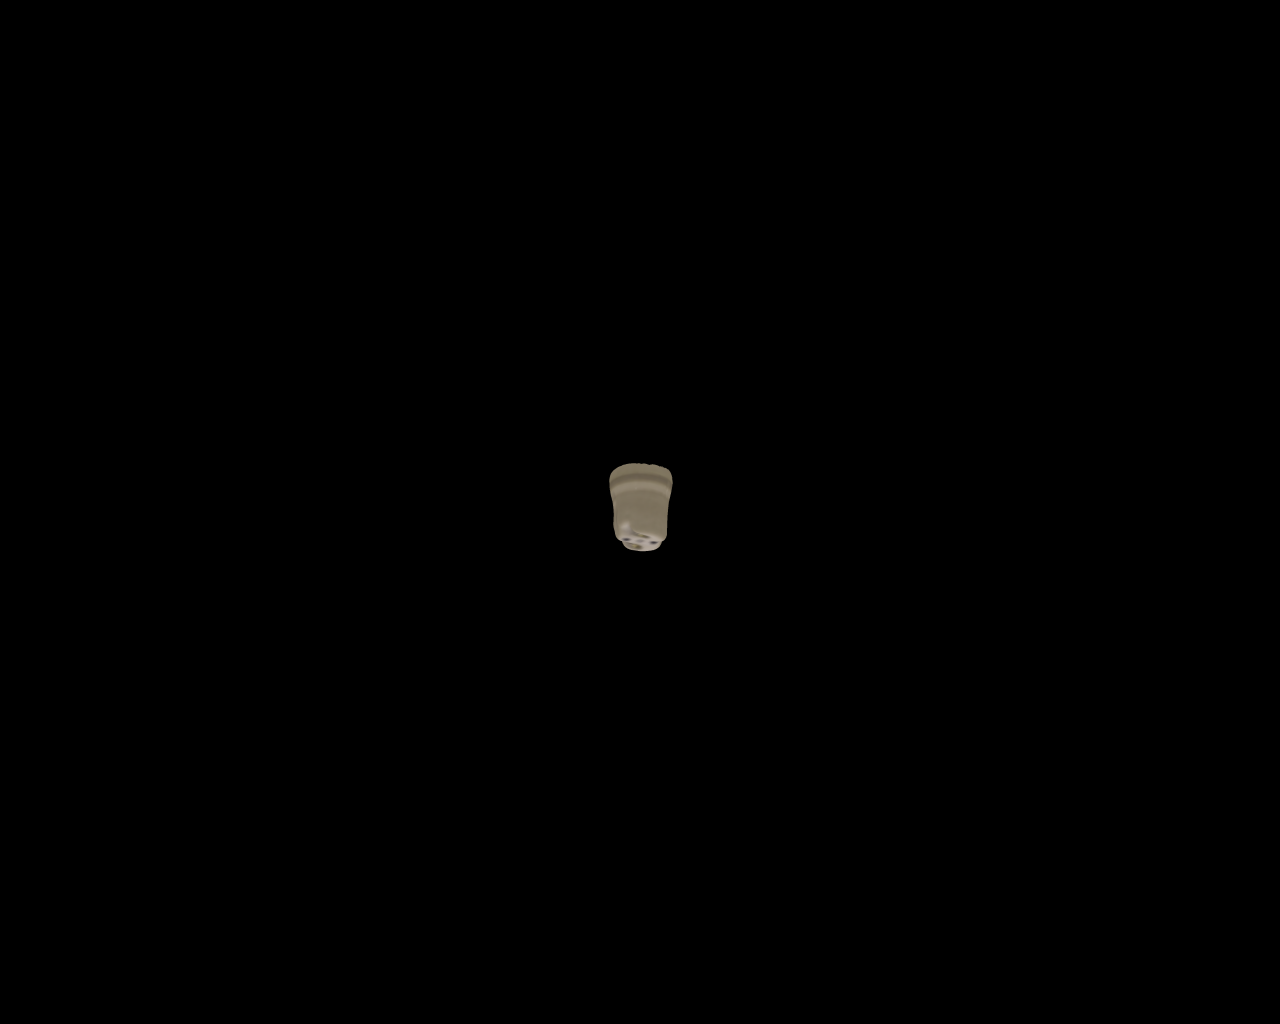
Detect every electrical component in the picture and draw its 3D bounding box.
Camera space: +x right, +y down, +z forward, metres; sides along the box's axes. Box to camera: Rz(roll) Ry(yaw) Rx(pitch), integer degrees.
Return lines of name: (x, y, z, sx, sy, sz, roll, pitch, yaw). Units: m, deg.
electrical component: (0.001, -0.003, 0.650, 0.040, 0.046, 0.040, 0, -22, 0)
